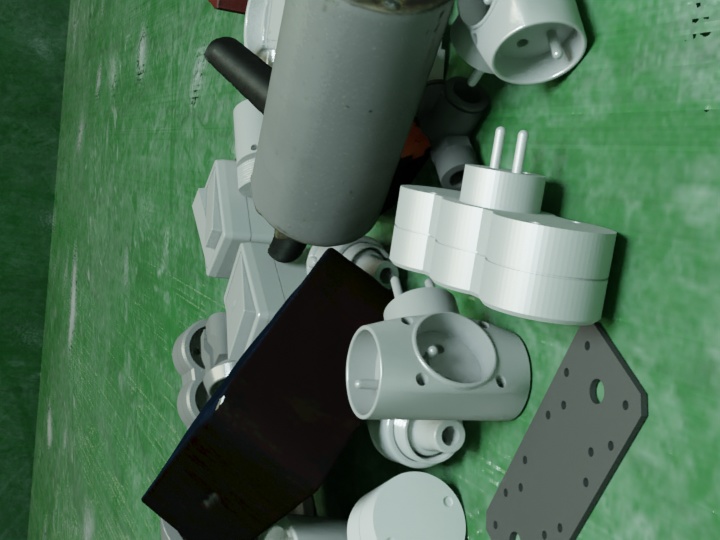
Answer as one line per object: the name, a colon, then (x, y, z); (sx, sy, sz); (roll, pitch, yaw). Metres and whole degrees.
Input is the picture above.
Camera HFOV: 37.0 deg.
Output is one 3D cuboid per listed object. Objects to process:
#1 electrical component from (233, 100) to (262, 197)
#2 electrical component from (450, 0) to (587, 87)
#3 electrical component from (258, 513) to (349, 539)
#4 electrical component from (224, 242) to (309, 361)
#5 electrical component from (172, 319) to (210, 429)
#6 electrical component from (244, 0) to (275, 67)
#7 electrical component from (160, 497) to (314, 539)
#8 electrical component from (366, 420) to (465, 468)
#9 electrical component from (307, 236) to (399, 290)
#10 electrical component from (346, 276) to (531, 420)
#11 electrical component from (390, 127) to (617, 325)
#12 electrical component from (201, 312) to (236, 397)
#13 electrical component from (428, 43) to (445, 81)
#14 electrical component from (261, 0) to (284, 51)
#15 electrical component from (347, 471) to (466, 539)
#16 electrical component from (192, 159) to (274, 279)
electrical component: (-0.078, -0.093, 0.863); (0.043, 0.043, 0.081); (131, 137, -56)
electrical component: (0.067, -0.119, 0.507); (0.079, 0.044, 0.077); (126, 142, -53)
electrical component: (-0.021, 0.201, 0.649); (0.108, 0.060, 0.108); (-176, 90, -68)
electrical component: (-0.068, 0.023, 0.795); (0.096, 0.061, 0.061); (-109, 32, -45)
electrical component: (-0.134, 0.117, 0.940); (0.074, 0.052, 0.138); (147, 117, -64)
electrical component: (-0.049, -0.178, 0.784); (0.054, 0.059, 0.095); (-159, 74, -67)
electrical component: (-0.091, 0.186, 0.769); (0.060, 0.108, 0.108); (107, 156, -43)
electrical component: (0.033, 0.082, 0.559); (0.062, 0.043, 0.043); (180, 94, -67)
electrical component: (0.000, 0.000, 0.655); (0.062, 0.048, 0.048); (12, 98, 58)
electrical component: (0.033, 0.035, 0.519); (0.044, 0.077, 0.079); (118, 148, -46)
electrical component: (0.063, -0.027, 0.485); (0.138, 0.052, 0.073); (-154, 70, -63)
electrical component: (-0.098, 0.072, 0.867); (0.078, 0.058, 0.057); (121, 149, -49)
electrical component: (0.024, -0.137, 0.616); (0.066, 0.048, 0.055); (-136, 46, -63)
electrical component: (-0.023, -0.191, 0.721); (0.062, 0.061, 0.096); (-146, 62, -65)
electrical component: (0.034, 0.168, 0.529); (0.073, 0.052, 0.138); (133, 136, -57)
electrical component: (-0.100, -0.036, 0.884); (0.061, 0.061, 0.096); (121, 145, -49)
